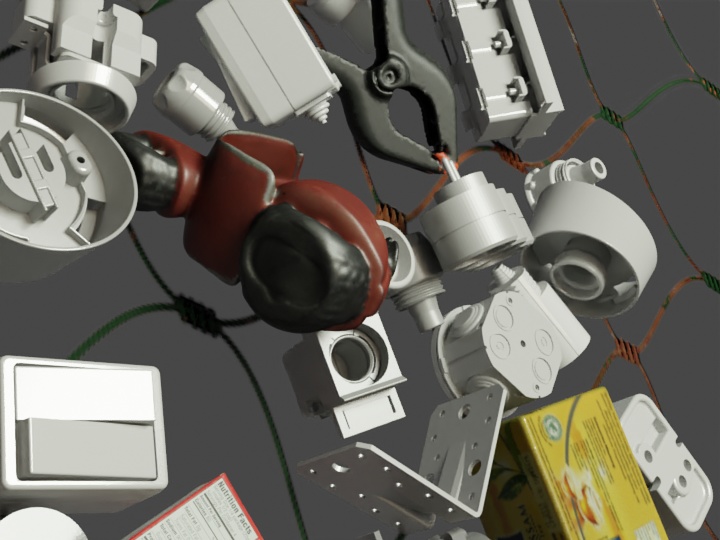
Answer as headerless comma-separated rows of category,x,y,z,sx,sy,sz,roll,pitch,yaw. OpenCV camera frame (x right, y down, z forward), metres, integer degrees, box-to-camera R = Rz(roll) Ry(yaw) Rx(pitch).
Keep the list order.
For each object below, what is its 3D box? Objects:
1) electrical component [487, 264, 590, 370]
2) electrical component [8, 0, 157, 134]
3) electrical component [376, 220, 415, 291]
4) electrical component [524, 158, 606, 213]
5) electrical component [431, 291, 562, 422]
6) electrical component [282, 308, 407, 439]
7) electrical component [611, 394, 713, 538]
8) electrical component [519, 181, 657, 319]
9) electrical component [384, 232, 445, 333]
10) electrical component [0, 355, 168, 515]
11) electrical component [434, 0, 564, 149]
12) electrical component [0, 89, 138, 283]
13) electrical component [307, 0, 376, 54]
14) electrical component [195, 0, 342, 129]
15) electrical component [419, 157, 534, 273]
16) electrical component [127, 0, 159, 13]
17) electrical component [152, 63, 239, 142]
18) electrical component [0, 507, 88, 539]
electrical component,0.122,0.029,0.764,0.081,0.043,0.043,50,45,-9
electrical component,-0.151,-0.110,0.590,0.078,0.058,0.057,17,55,-34
electrical component,0.000,0.000,0.664,0.045,0.055,0.045,20,56,-33
electrical component,0.162,-0.066,0.835,0.048,0.062,0.048,19,57,-33
electrical component,0.091,0.057,0.717,0.080,0.051,0.080,20,57,-33
electrical component,-0.012,0.055,0.618,0.042,0.064,0.081,-15,78,-29
electrical component,0.193,0.142,0.756,0.095,0.059,0.054,53,45,-6
electrical component,0.167,-0.014,0.791,0.099,0.099,0.064,43,53,-16
electrical component,0.035,0.010,0.699,0.043,0.043,0.062,-18,82,-45
electrical component,-0.132,0.078,0.505,0.096,0.061,0.061,9,63,-38
electrical component,0.104,-0.163,0.830,0.063,0.078,0.121,-11,74,-13
electrical component,-0.167,-0.043,0.535,0.099,0.064,0.099,20,56,-33
electrical component,-0.004,-0.188,0.767,0.055,0.045,0.045,34,50,-22
electrical component,-0.055,-0.128,0.670,0.096,0.061,0.061,59,5,-5
electrical component,0.073,-0.042,0.721,0.073,0.052,0.138,65,14,7
electrical component,-0.112,-0.231,0.651,0.056,0.109,0.108,32,50,-28
electrical component,-0.093,-0.094,0.648,0.061,0.035,0.035,39,48,-23
electrical component,-0.163,0.147,0.432,0.052,0.074,0.138,55,45,-4
